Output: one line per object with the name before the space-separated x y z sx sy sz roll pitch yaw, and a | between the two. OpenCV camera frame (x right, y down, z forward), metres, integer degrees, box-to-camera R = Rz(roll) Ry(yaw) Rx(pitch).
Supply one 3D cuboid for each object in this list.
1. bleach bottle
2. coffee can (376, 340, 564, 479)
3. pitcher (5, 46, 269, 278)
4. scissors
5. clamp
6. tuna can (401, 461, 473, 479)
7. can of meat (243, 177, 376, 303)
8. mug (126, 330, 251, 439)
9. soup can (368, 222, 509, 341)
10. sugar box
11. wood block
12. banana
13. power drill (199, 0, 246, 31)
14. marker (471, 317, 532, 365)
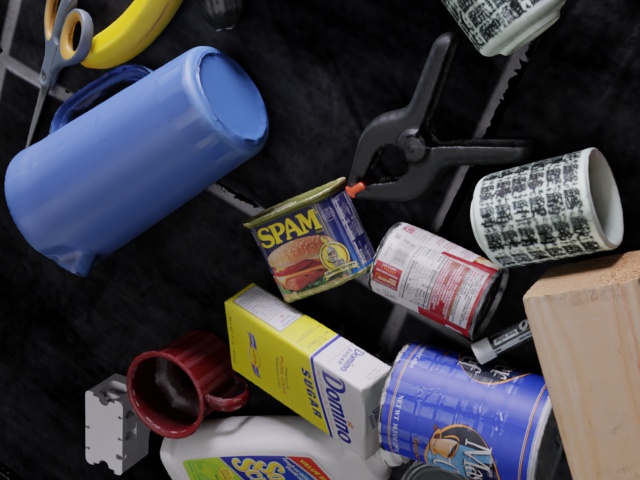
bleach bottle | -0.030 0.210 1.046 0.251 0.068 0.102 -14 116 31
coffee can | 0.133 0.152 0.914 0.140 0.102 0.103 14 113 25
pitcher | -0.170 -0.087 0.997 0.243 0.144 0.149 -28 104 30
scissors | -0.261 -0.161 1.062 0.096 0.016 0.202 41 125 41
clamp | 0.094 -0.077 0.894 0.120 0.039 0.172 52 129 10
tuna can | 0.119 0.236 0.992 0.086 0.033 0.086 10 111 26
can of meat | -0.006 0.001 0.968 0.102 0.057 0.084 -21 99 34
mug | -0.123 0.142 1.067 0.117 0.081 0.093 11 112 26
soup can | 0.101 0.034 0.911 0.102 0.068 0.068 25 118 20
sugar box | -0.012 0.119 0.983 0.176 0.048 0.093 31 140 36
wood block | 0.233 0.121 0.817 0.090 0.090 0.206 -12 99 29
banana | -0.164 -0.221 0.994 0.198 0.037 0.070 -52 56 30
power drill | -0.039 -0.276 0.888 0.188 0.057 0.184 -2 106 30
marker | 0.182 0.067 0.881 0.121 0.020 0.020 -29 92 10
